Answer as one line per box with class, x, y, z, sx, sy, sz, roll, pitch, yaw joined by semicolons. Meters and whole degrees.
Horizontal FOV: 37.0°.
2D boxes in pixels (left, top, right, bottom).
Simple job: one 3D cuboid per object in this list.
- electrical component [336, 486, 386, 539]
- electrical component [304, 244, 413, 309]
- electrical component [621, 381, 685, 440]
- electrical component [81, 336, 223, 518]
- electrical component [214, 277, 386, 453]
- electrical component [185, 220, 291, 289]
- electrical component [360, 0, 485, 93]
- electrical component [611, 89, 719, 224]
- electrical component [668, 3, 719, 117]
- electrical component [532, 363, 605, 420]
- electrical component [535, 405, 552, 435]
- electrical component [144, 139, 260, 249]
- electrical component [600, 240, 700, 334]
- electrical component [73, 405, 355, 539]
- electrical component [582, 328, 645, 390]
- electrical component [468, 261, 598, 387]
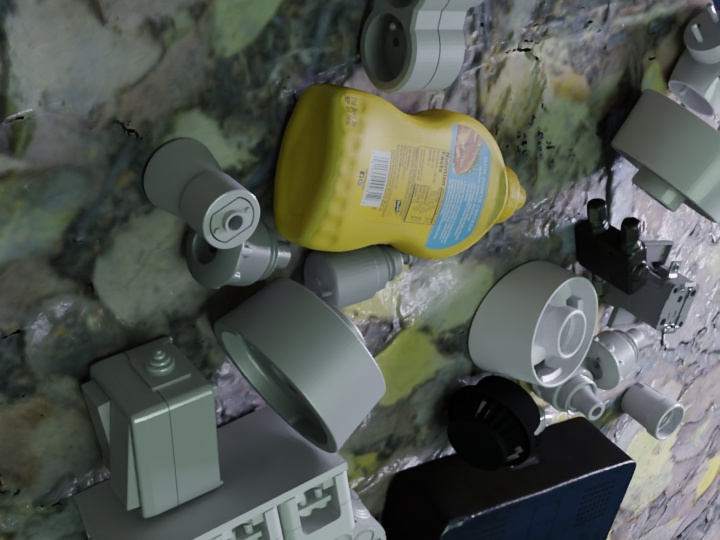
electrical component;-0.025;0.202;0.805;0.080;0.051;0.080;-21;129;-28
electrical component;0.000;0.000;0.700;0.078;0.040;0.040;-17;127;-32
electrical component;0.275;0.131;1.012;0.040;0.046;0.040;-21;129;-29
electrical component;-0.125;0.089;0.639;0.061;0.062;0.096;-20;129;-30
electrical component;-0.031;0.053;0.663;0.060;0.108;0.108;-43;136;-18
electrical component;-0.068;-0.011;0.633;0.062;0.048;0.048;7;112;-50
electrical component;0.051;-0.171;0.621;0.074;0.052;0.138;-9;123;-36
electrical component;0.237;-0.078;0.802;0.108;0.108;0.060;27;104;-46
electrical component;0.268;-0.168;0.810;0.077;0.043;0.079;-51;137;-1
electrical component;0.178;0.101;0.897;0.048;0.062;0.048;-17;126;-24
electrical component;0.140;0.126;0.904;0.061;0.035;0.035;3;115;-45
electrical component;-0.084;-0.039;0.585;0.044;0.065;0.044;-21;129;-29
electrical component;0.244;0.018;0.899;0.042;0.064;0.081;-2;118;-38
electrical component;-0.090;0.157;0.685;0.150;0.089;0.061;-23;122;-25
electrical component;0.220;0.071;0.929;0.062;0.048;0.048;-29;133;-31
electrical component;0.140;0.042;0.845;0.099;0.064;0.099;-21;120;-41
